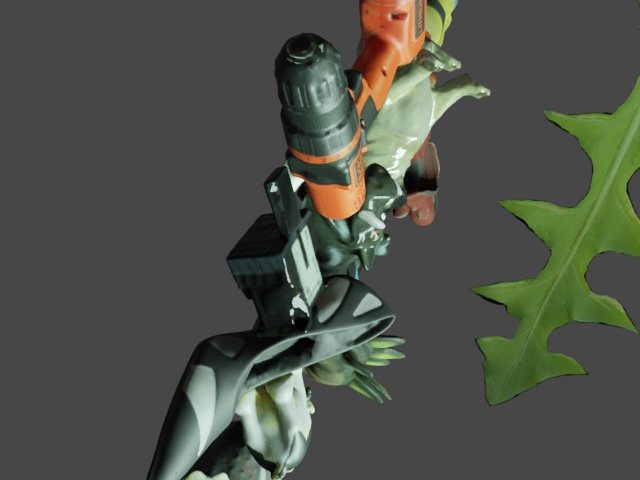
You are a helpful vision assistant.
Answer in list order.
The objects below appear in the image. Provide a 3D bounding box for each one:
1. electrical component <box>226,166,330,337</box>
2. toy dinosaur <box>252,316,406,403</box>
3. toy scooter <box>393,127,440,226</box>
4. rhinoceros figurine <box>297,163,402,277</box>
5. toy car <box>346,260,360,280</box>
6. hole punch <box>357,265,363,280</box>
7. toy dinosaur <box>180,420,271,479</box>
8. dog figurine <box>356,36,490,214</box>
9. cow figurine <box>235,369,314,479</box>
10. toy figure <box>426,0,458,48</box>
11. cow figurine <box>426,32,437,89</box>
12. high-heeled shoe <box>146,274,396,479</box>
[{"bbox_3d":[-0.034,0.007,0.409,0.075,0.048,0.119,-65,143,-54],"label":"electrical component"},{"bbox_3d":[0.013,0.156,0.754,0.105,0.199,0.471,-63,173,-13],"label":"toy dinosaur"},{"bbox_3d":[0.104,-0.094,0.673,0.135,0.075,0.183,-43,119,-59],"label":"toy scooter"},{"bbox_3d":[0.012,-0.002,0.541,0.073,0.112,0.190,-56,176,-44],"label":"rhinoceros figurine"},{"bbox_3d":[0.000,0.067,0.871,0.103,0.109,0.162,-46,-162,30],"label":"toy car"},{"bbox_3d":[0.013,0.041,1.007,0.142,0.092,0.115,-63,144,-20],"label":"hole punch"},{"bbox_3d":[-0.099,0.259,0.542,0.405,0.131,0.192,-73,-176,-76],"label":"toy dinosaur"},{"bbox_3d":[0.062,-0.134,0.591,0.190,0.121,0.172,-53,-147,29],"label":"dog figurine"},{"bbox_3d":[-0.039,0.175,0.555,0.167,0.068,0.098,30,41,-87],"label":"cow figurine"},{"bbox_3d":[0.171,-0.370,0.831,0.180,0.082,0.089,-62,162,-13],"label":"toy figure"},{"bbox_3d":[0.119,-0.235,0.775,0.194,0.086,0.127,52,47,-67],"label":"cow figurine"},{"bbox_3d":[-0.026,0.113,0.445,0.249,0.145,0.086,-65,174,-46],"label":"high-heeled shoe"}]
